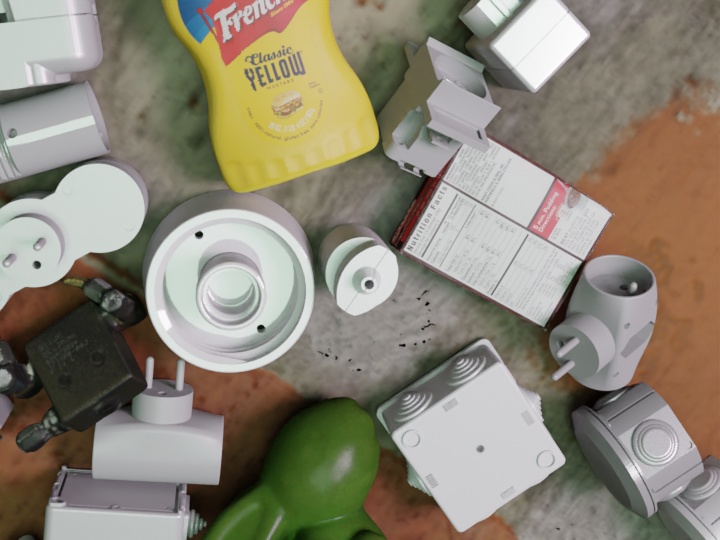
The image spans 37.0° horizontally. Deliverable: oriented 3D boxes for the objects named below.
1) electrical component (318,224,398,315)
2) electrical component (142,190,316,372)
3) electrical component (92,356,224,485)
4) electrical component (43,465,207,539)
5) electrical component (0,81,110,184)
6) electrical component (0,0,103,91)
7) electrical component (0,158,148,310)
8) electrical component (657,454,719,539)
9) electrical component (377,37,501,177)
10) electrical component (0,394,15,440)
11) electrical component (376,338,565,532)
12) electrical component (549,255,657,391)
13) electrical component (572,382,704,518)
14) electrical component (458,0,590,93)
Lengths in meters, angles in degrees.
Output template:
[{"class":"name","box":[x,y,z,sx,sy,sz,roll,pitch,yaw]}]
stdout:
[{"class":"electrical component","box":[0.000,0.000,0.643,0.043,0.081,0.043,-2,102,-7]},{"class":"electrical component","box":[-0.078,0.009,0.645,0.108,0.060,0.108,-2,102,-7]},{"class":"electrical component","box":[-0.123,0.092,0.665,0.077,0.043,0.079,5,101,-8]},{"class":"electrical component","box":[-0.145,0.164,0.668,0.096,0.061,0.061,6,101,-9]},{"class":"electrical component","box":[-0.190,-0.077,0.621,0.081,0.043,0.043,-16,103,-4]},{"class":"electrical component","box":[-0.196,-0.132,0.603,0.095,0.053,0.059,-8,103,-6]},{"class":"electrical component","box":[-0.189,-0.015,0.618,0.138,0.073,0.052,-28,104,-1]},{"class":"electrical component","box":[0.238,0.167,0.711,0.051,0.080,0.080,-38,104,-4]},{"class":"electrical component","box":[0.043,-0.093,0.634,0.042,0.081,0.063,20,127,-26]},{"class":"electrical component","box":[-0.259,0.100,0.645,0.089,0.050,0.055,-36,104,1]},{"class":"electrical component","box":[0.072,0.107,0.692,0.100,0.048,0.099,-34,104,1]},{"class":"electrical component","box":[0.144,0.041,0.665,0.079,0.043,0.077,-32,139,-35]},{"class":"electrical component","box":[0.177,0.114,0.692,0.051,0.080,0.080,-32,104,-5]},{"class":"electrical component","box":[0.084,-0.148,0.631,0.077,0.065,0.047,43,93,-14]}]
